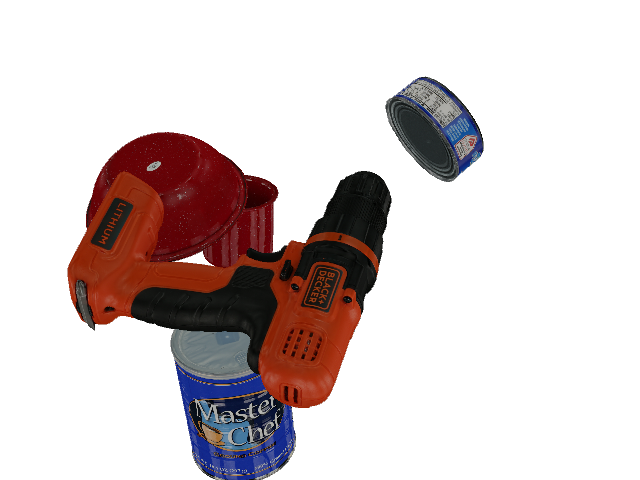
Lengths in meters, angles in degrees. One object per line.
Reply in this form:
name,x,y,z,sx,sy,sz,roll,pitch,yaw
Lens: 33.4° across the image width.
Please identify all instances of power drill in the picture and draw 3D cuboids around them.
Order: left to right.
power drill,-0.056,0.010,0.703,0.188,0.184,0.057,12,-40,12

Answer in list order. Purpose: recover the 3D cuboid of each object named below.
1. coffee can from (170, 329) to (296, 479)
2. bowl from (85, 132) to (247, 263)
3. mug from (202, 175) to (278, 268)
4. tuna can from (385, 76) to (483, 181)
coffee can,-0.079,0.141,0.996,0.103,0.140,0.103,-3,36,2
bowl,-0.154,-0.053,1.021,0.162,0.162,0.055,0,-43,11
mug,-0.106,-0.018,1.210,0.117,0.081,0.093,-7,30,-15
tuna can,0.095,-0.092,0.882,0.033,0.086,0.086,-39,10,-13
